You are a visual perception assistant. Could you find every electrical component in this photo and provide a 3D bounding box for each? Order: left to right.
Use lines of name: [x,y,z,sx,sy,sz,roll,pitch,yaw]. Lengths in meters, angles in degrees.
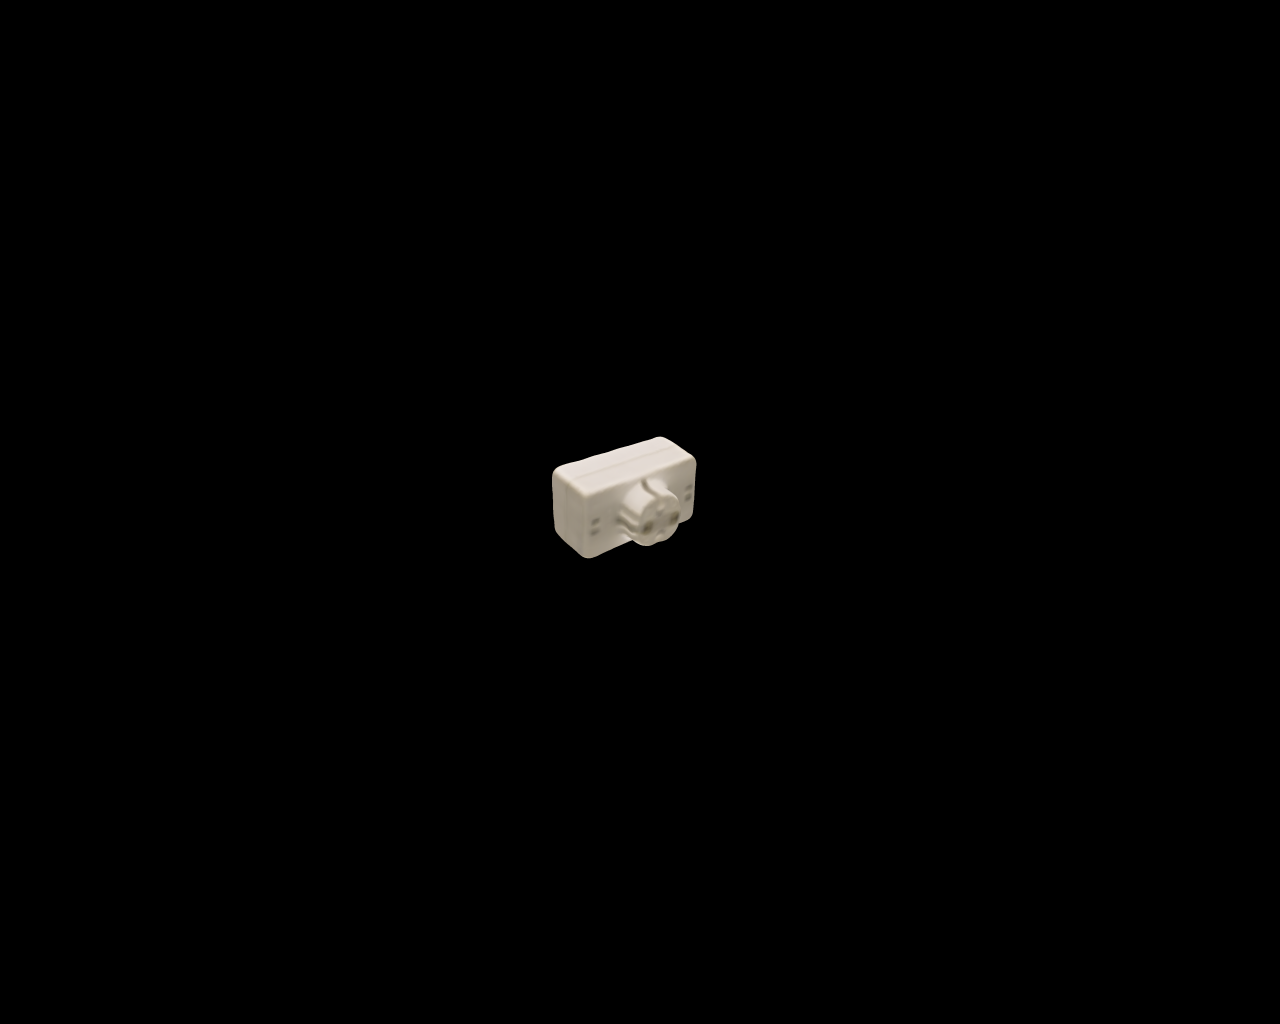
electrical component: [0.001,-0.003,0.650,0.083,0.047,0.076,-20,36,-29]
